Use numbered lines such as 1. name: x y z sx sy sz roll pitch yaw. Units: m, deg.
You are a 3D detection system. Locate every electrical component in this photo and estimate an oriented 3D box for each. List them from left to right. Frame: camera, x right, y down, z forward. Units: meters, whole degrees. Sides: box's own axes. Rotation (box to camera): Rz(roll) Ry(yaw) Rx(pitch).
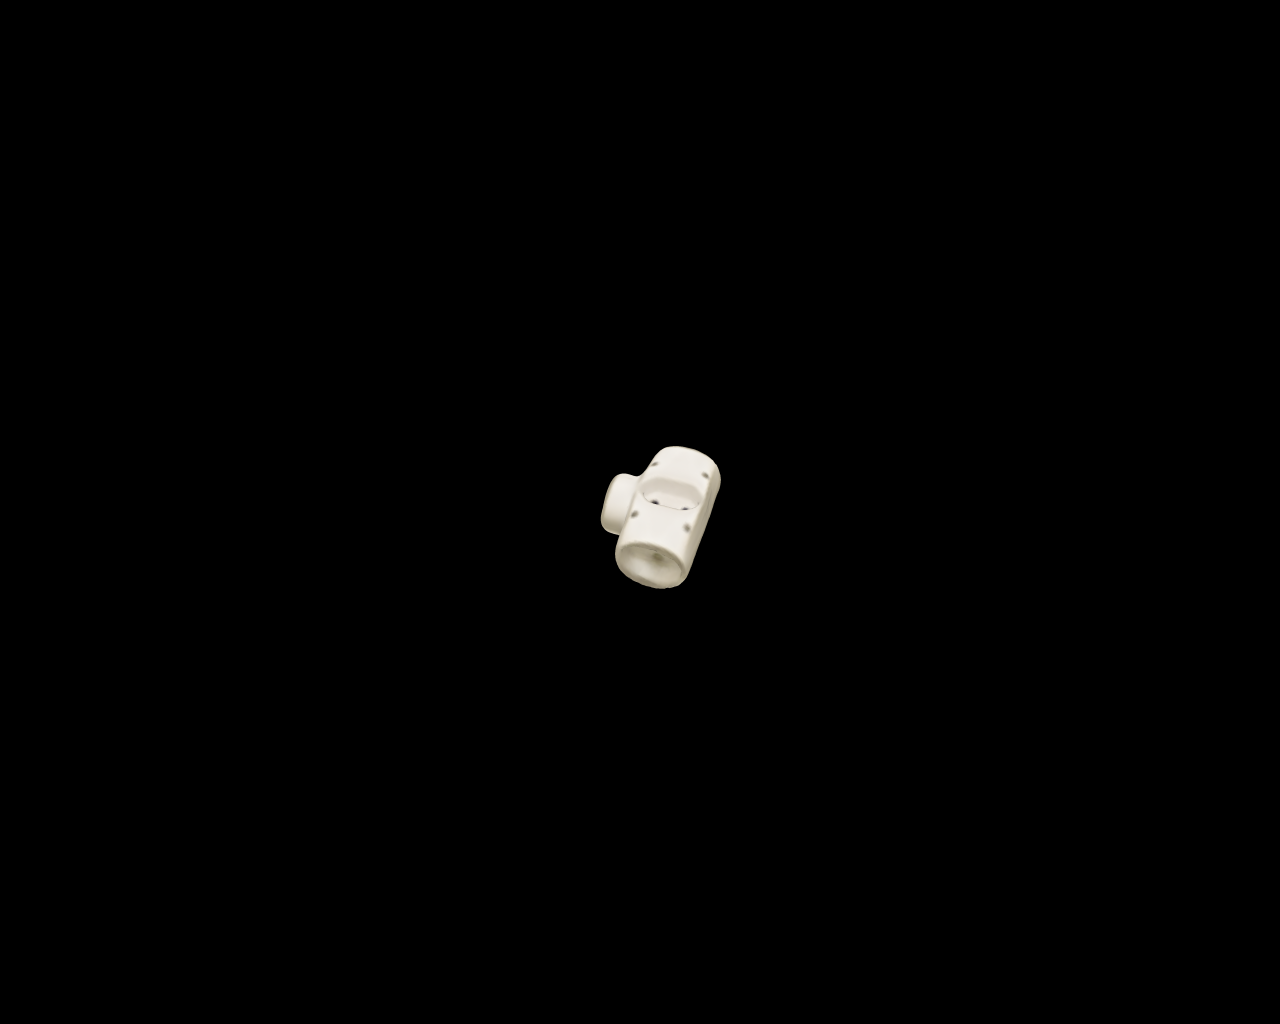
1. electrical component: 0.001 -0.003 0.650 0.079 0.077 0.043 15 -36 11
